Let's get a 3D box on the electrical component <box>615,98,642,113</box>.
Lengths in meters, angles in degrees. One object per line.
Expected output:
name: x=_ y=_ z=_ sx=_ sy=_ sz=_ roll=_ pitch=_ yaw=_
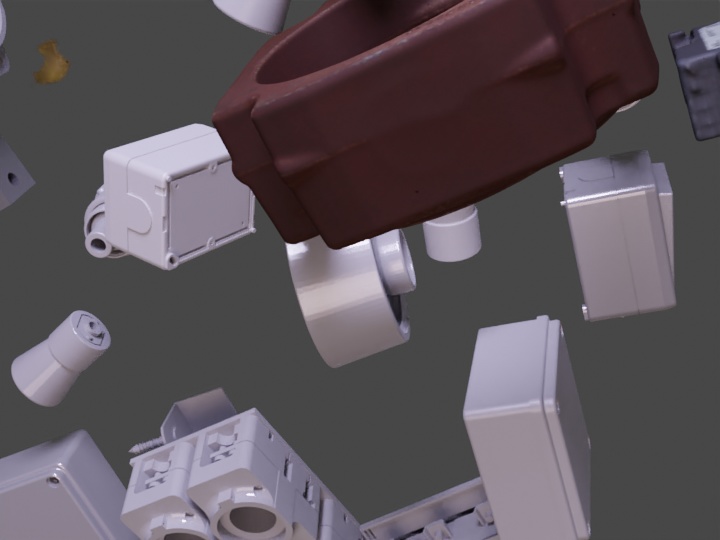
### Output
electrical component: x=0.140 y=-0.108 z=0.598 sx=0.048 sy=0.062 sz=0.048 roll=4 pitch=116 yaw=8

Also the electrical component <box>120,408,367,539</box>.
electrical component: x=-0.069 y=0.194 z=0.759 sx=0.105 sy=0.060 sz=0.186 roll=-24 pitch=123 yaw=20

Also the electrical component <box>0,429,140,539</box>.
electrical component: x=-0.231 y=0.189 z=0.810 sx=0.109 sy=0.056 sz=0.108 roll=-21 pitch=110 yaw=18

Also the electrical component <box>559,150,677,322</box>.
electrical component: x=0.158 y=-0.016 z=0.641 sx=0.061 sy=0.061 sz=0.096 roll=-10 pitch=114 yaw=14

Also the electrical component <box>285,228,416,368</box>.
electrical component: x=0.000 y=0.000 z=0.653 sx=0.060 sy=0.108 sz=0.108 roll=-15 pitch=112 yaw=9

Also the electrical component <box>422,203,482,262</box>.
electrical component: x=0.054 y=-0.038 z=0.660 sx=0.044 sy=0.044 sz=0.065 roll=-4 pitch=120 yaw=12

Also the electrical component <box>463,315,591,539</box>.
electrical component: x=0.108 y=0.102 z=0.681 sx=0.056 sy=0.108 sz=0.108 roll=-11 pitch=114 yaw=17

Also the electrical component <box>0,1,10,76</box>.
electrical component: x=-0.271 y=-0.185 z=0.607 sx=0.060 sy=0.105 sz=0.186 roll=-9 pitch=114 yaw=14

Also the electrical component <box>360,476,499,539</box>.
electrical component: x=0.070 y=0.198 z=0.759 sx=0.121 sy=0.063 sz=0.078 roll=-27 pitch=109 yaw=20

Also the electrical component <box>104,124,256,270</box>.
electrical component: x=-0.107 y=-0.050 z=0.660 sx=0.061 sy=0.096 sz=0.061 roll=22 pitch=121 yaw=30

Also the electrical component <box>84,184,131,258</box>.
electrical component: x=-0.156 y=-0.028 z=0.688 sx=0.048 sy=0.062 sz=0.048 roll=4 pitch=116 yaw=8

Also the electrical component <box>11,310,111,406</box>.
electrical component: x=-0.206 y=0.059 z=0.752 sx=0.065 sy=0.044 sz=0.044 roll=-41 pitch=103 yaw=20

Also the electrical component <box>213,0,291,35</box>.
electrical component: x=-0.051 y=-0.173 z=0.612 sx=0.044 sy=0.044 sz=0.065 roll=28 pitch=112 yaw=-4
